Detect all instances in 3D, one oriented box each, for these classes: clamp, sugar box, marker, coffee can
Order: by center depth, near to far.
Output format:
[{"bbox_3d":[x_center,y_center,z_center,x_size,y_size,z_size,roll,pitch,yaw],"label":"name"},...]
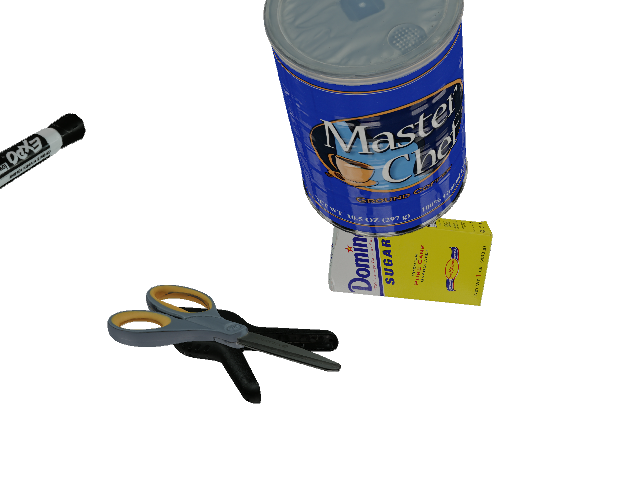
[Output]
[{"bbox_3d":[0.030,-0.083,0.600,0.103,0.102,0.140,0,-34,9],"label":"coffee can"},{"bbox_3d":[-0.182,-0.050,0.649,0.020,0.020,0.121,0,26,27],"label":"marker"},{"bbox_3d":[0.100,0.019,1.215,0.176,0.093,0.048,4,22,-3],"label":"sugar box"},{"bbox_3d":[-0.106,0.122,1.235,0.210,0.036,0.164,14,25,24],"label":"clamp"}]

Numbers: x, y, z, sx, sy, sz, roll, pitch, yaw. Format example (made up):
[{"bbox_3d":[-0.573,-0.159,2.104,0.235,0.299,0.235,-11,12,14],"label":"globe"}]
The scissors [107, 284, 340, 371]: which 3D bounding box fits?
[{"bbox_3d":[-0.084,0.074,0.792,0.096,0.016,0.202,-19,27,-34],"label":"scissors"}]
